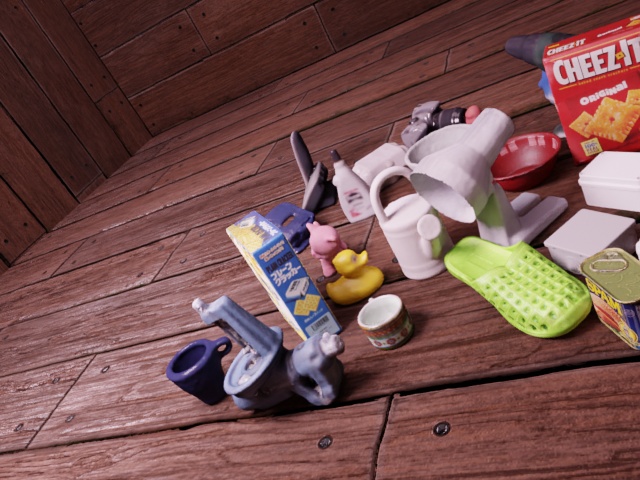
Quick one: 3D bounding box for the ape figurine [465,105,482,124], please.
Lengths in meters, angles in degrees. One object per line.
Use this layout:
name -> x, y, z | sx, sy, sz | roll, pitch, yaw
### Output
ape figurine -> 0.352, -0.257, 1.280 | 0.076, 0.092, 0.077 | -33, 26, -6

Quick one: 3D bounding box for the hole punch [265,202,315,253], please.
hole punch -> -0.066, -0.032, 1.312 | 0.100, 0.091, 0.109 | 1, 39, 47

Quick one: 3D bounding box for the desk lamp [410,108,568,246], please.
desk lamp -> 0.266, -0.086, 0.917 | 0.203, 0.214, 0.117 | -38, 27, -17

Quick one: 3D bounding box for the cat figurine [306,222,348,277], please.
cat figurine -> 0.010, 0.004, 1.134 | 0.067, 0.118, 0.127 | -29, 26, 3

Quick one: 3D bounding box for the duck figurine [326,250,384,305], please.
duck figurine -> 0.052, 0.060, 1.026 | 0.104, 0.086, 0.077 | -28, 26, 3

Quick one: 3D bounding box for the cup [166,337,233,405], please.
cup -> -0.186, 0.223, 0.970 | 0.118, 0.095, 0.091 | -33, 26, -5

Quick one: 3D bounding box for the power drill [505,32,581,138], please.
power drill -> 0.471, -0.302, 1.099 | 0.076, 0.209, 0.228 | -39, 27, -17

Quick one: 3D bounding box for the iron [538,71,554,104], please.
iron -> 0.555, -0.360, 1.194 | 0.118, 0.142, 0.257 | -30, 25, 0

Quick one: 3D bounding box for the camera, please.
camera -> 0.284, -0.278, 1.380 | 0.136, 0.101, 0.143 | -1, 38, 46

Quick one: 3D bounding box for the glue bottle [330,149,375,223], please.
glue bottle -> 0.063, -0.121, 1.243 | 0.078, 0.173, 0.037 | -23, 27, 15

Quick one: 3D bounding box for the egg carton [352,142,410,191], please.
egg carton -> 0.150, -0.173, 1.365 | 0.150, 0.069, 0.107 | -34, 26, -8

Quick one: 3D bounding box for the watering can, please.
watering can -> 0.155, -0.035, 0.964 | 0.101, 0.194, 0.172 | -42, 28, -24

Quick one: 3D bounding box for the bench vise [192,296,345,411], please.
bench vise -> -0.074, 0.149, 0.839 | 0.207, 0.220, 0.121 | -26, 26, 8

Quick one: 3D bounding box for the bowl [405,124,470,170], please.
bowl -> 0.273, -0.179, 1.241 | 0.167, 0.075, 0.167 | -24, 26, 13

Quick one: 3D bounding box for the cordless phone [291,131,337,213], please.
cordless phone -> -0.036, -0.169, 1.422 | 0.094, 0.185, 0.147 | -24, 26, 13
